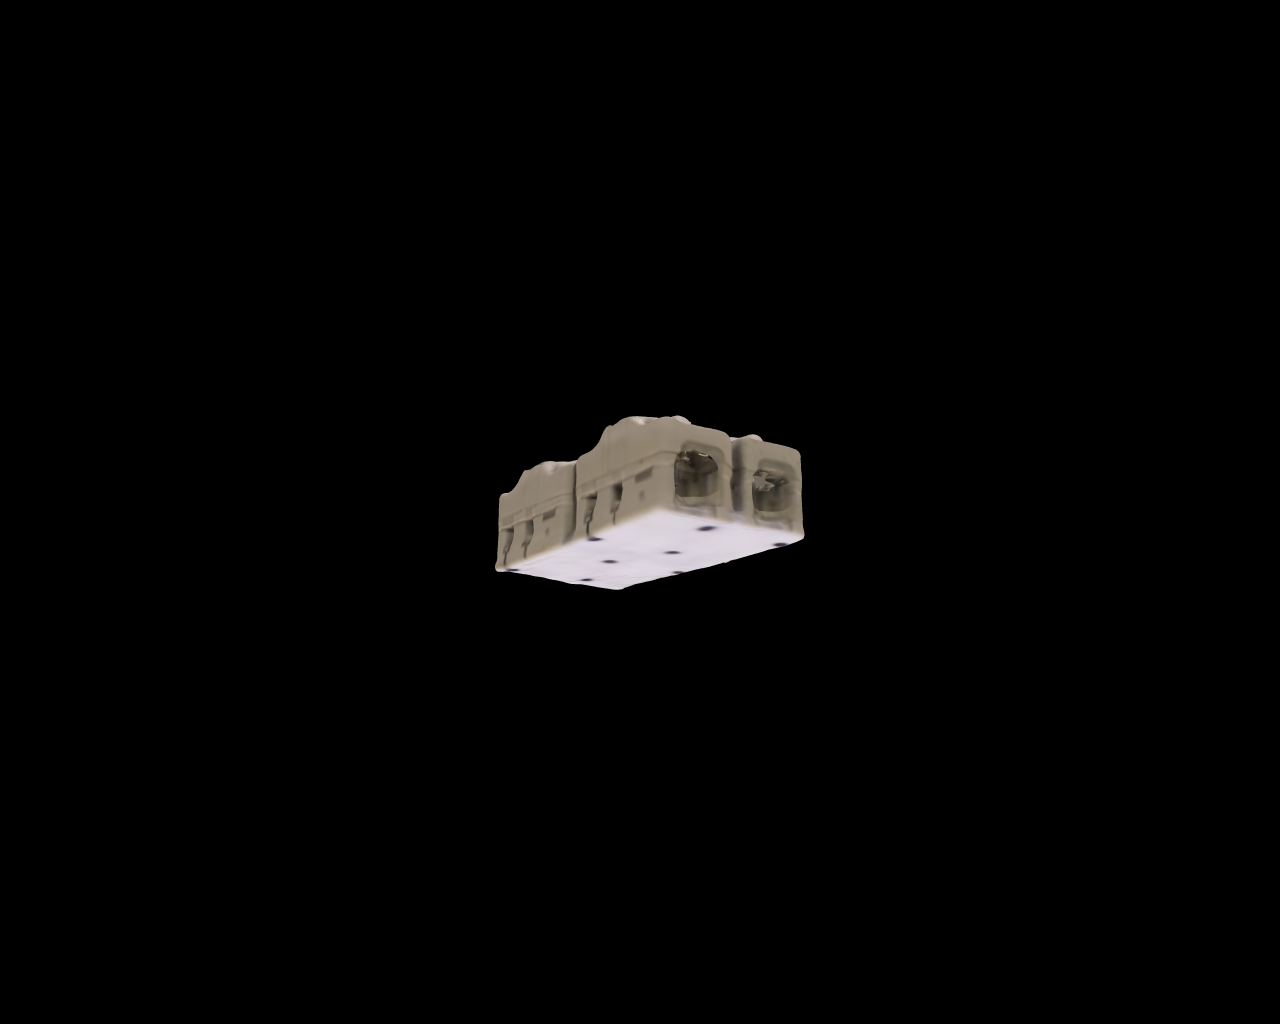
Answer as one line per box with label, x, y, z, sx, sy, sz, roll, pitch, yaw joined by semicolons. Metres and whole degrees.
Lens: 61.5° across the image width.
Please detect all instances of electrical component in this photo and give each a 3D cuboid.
electrical component;0.001;-0.003;0.650;0.105;0.060;0.186;11;-19;-34
